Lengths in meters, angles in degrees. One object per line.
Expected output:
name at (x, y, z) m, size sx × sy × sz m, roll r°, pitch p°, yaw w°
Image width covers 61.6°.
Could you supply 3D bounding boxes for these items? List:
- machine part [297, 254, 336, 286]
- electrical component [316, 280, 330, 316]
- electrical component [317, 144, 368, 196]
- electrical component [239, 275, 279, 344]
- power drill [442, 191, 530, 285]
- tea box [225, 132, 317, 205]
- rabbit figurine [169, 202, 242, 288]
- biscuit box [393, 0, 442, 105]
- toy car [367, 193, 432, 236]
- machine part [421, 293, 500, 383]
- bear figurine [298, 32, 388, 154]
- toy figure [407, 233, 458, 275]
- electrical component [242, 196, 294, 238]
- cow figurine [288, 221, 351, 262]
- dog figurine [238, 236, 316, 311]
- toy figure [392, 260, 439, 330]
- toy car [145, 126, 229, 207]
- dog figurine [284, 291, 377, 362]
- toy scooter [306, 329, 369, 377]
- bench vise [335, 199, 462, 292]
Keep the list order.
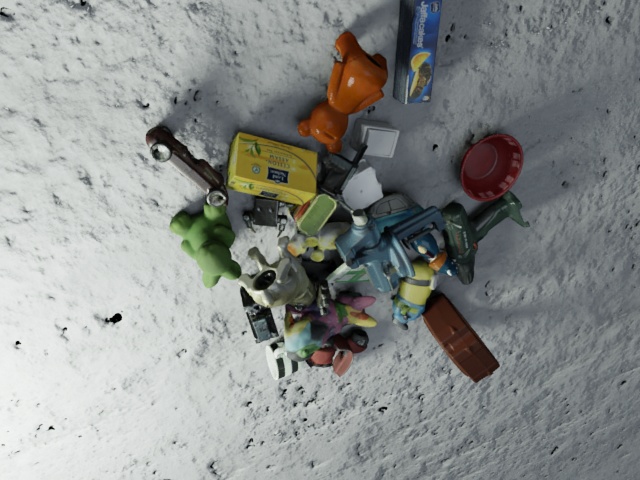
machine part at (-0.026, 0.067, 1.240) m, size 0.139 × 0.039 × 0.084 m, roll 10°, pitch 109°, yaw -22°
electrical component at (0.006, 0.120, 1.199) m, size 0.021 × 0.094 × 0.063 m, roll 0°, pitch 137°, yaw -11°
electrical component at (0.047, -0.148, 1.084) m, size 0.048 × 0.075 × 0.119 m, roll 30°, pitch 105°, yaw 9°
electrical component at (-0.136, 0.159, 1.195) m, size 0.058 × 0.134 × 0.114 m, roll -19°, pitch 121°, yaw -6°
power drill at (0.403, -0.017, 1.323) m, size 0.207 × 0.086 × 0.231 m, roll -28°, pitch 120°, yaw 6°
tea box at (-0.094, -0.138, 1.061) m, size 0.169 × 0.068 × 0.098 m, roll 10°, pitch 69°, yaw -26°
rabbit figurine at (-0.222, 0.022, 1.069) m, size 0.121 × 0.170 × 0.158 m, roll -17°, pitch 121°, yaw -8°
biscuit box at (0.190, -0.374, 1.058) m, size 0.059 × 0.063 × 0.202 m, roll -8°, pitch 120°, yaw -16°
toy car at (0.164, -0.055, 1.210) m, size 0.162 × 0.109 × 0.102 m, roll -12°, pitch 97°, yaw 5°
machine part at (0.352, 0.248, 1.369) m, size 0.087 × 0.202 × 0.200 m, roll -39°, pitch 123°, yaw 7°
bear figurine at (0.043, -0.278, 1.047) m, size 0.120 × 0.132 × 0.196 m, roll 23°, pitch 126°, yaw -27°
toy figure at (0.270, 0.028, 1.287) m, size 0.154 × 0.058 × 0.064 m, roll 48°, pitch 69°, yaw -11°
electrical component at (-0.111, -0.052, 1.131) m, size 0.102 × 0.045 × 0.078 m, roll 11°, pitch 114°, yaw -6°
cow figurine at (-0.004, -0.005, 1.186) m, size 0.167 × 0.098 × 0.068 m, roll -4°, pitch 126°, yaw 4°
dog figurine at (-0.067, 0.111, 1.127) m, size 0.121 × 0.172 × 0.190 m, roll -12°, pitch 132°, yaw 27°
toy figure at (0.230, 0.135, 1.339) m, size 0.089 × 0.082 × 0.180 m, roll 14°, pitch 114°, yaw -27°
toy car at (-0.244, -0.140, 1.021) m, size 0.053 × 0.089 × 0.202 m, roll -43°, pitch 121°, yaw 11°
dog figurine at (0.027, 0.190, 1.248) m, size 0.219 × 0.192 × 0.108 m, roll -7°, pitch 118°, yaw 1°
toy scooter at (0.031, 0.290, 1.361) m, size 0.184 × 0.075 × 0.135 m, roll 4°, pitch 117°, yaw -26°
bench vise at (0.157, -0.007, 1.094) m, size 0.241 × 0.129 × 0.223 m, roll -28°, pitch 118°, yaw -1°
